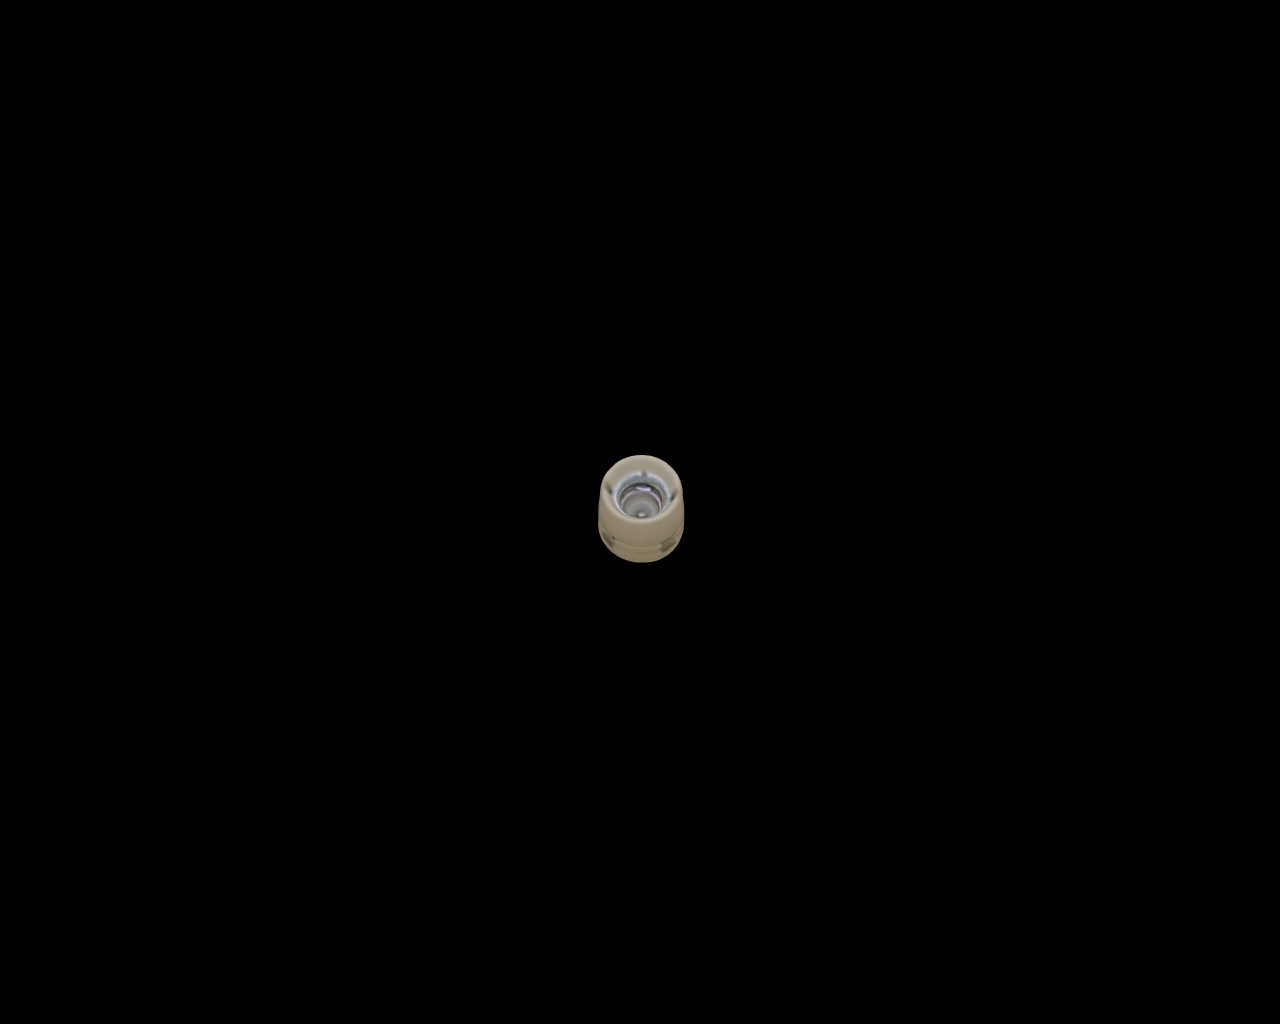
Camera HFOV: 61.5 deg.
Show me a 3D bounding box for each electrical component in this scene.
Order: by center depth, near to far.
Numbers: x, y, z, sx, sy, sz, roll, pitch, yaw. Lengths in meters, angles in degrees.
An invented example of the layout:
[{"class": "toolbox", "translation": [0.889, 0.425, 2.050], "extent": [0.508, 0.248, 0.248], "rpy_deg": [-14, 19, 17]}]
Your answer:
[{"class": "electrical component", "translation": [0.001, -0.003, 0.650], "extent": [0.055, 0.055, 0.047], "rpy_deg": [0, -30, 0]}]
